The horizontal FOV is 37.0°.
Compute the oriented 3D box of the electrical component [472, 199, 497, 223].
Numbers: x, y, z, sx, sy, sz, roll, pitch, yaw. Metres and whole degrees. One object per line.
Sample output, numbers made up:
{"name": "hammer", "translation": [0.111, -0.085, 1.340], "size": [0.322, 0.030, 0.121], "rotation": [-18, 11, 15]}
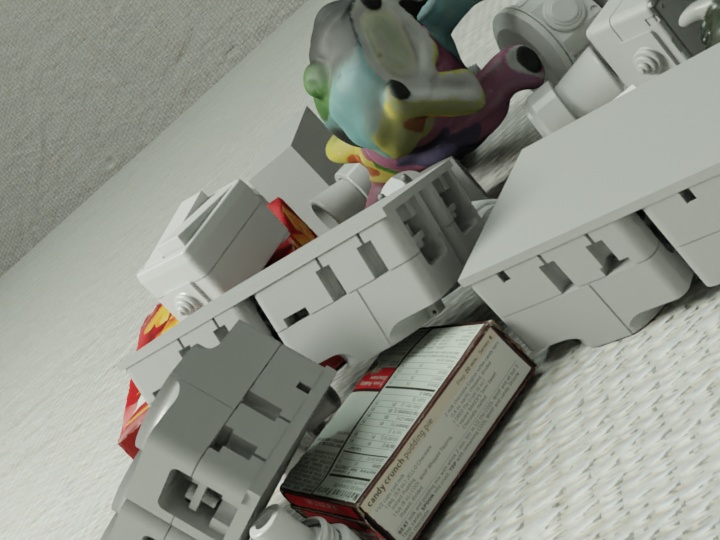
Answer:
{"name": "electrical component", "translation": [0.077, -0.021, 0.618], "size": [0.040, 0.040, 0.078], "rotation": [-50, 18, -17]}

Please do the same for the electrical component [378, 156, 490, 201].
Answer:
{"name": "electrical component", "translation": [0.038, -0.040, 0.699], "size": [0.077, 0.079, 0.043], "rotation": [-41, 58, 11]}

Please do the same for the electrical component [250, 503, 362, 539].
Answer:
{"name": "electrical component", "translation": [-0.020, 0.125, 0.458], "size": [0.048, 0.062, 0.048], "rotation": [-39, 18, 15]}

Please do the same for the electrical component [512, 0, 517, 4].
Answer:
{"name": "electrical component", "translation": [0.173, -0.245, 0.905], "size": [0.138, 0.052, 0.074], "rotation": [-51, 18, -22]}

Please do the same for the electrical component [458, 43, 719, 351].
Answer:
{"name": "electrical component", "translation": [0.144, -0.039, 0.473], "size": [0.186, 0.060, 0.105], "rotation": [-27, 24, 44]}

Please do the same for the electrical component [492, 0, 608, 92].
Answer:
{"name": "electrical component", "translation": [0.134, -0.158, 0.744], "size": [0.051, 0.080, 0.080], "rotation": [-41, 17, -8]}

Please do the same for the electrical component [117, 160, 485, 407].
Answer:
{"name": "electrical component", "translation": [-0.026, 0.021, 0.589], "size": [0.186, 0.060, 0.105], "rotation": [-29, 5, 28]}

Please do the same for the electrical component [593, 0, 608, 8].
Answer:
{"name": "electrical component", "translation": [0.199, -0.205, 0.736], "size": [0.108, 0.060, 0.108], "rotation": [-40, 18, 15]}

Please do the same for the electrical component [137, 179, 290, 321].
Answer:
{"name": "electrical component", "translation": [-0.104, -0.009, 0.727], "size": [0.062, 0.061, 0.096], "rotation": [-22, 27, 44]}

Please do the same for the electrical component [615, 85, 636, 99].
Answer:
{"name": "electrical component", "translation": [0.151, -0.076, 0.574], "size": [0.081, 0.043, 0.043], "rotation": [-40, 18, 14]}

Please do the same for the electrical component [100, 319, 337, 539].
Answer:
{"name": "electrical component", "translation": [-0.078, 0.107, 0.519], "size": [0.150, 0.062, 0.089], "rotation": [-63, -4, 38]}

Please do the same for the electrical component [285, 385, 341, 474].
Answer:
{"name": "electrical component", "translation": [-0.040, 0.089, 0.621], "size": [0.062, 0.043, 0.043], "rotation": [-37, 18, 16]}

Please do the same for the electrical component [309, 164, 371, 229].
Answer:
{"name": "electrical component", "translation": [-0.009, -0.061, 0.898], "size": [0.055, 0.045, 0.045], "rotation": [-48, 17, -13]}

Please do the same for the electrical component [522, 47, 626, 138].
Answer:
{"name": "electrical component", "translation": [0.136, -0.105, 0.674], "size": [0.055, 0.045, 0.045], "rotation": [-39, 18, 19]}

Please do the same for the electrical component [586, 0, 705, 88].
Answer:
{"name": "electrical component", "translation": [0.180, -0.145, 0.637], "size": [0.096, 0.061, 0.061], "rotation": [-53, 19, -26]}

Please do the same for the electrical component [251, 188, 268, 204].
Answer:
{"name": "electrical component", "translation": [-0.114, -0.040, 1.007], "size": [0.138, 0.052, 0.074], "rotation": [-23, -2, -44]}

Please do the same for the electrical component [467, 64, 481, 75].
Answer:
{"name": "electrical component", "translation": [0.071, -0.146, 0.918], "size": [0.081, 0.043, 0.043], "rotation": [-40, 17, 10]}
